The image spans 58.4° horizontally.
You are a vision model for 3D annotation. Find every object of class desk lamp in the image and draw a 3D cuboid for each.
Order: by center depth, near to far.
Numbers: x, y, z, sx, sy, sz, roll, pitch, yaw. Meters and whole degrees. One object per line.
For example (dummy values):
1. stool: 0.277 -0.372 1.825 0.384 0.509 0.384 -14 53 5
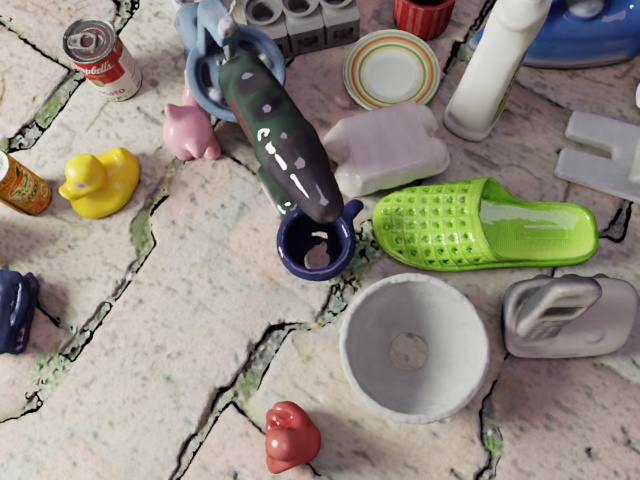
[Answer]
1. desk lamp: 0.408 -0.117 0.647 0.203 0.213 0.118 17 76 7

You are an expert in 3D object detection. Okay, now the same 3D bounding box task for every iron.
1. iron: 0.332 -0.305 0.736 0.258 0.141 0.118 -9 75 0

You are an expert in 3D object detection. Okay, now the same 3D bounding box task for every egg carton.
1. egg carton: 0.084 -0.115 0.733 0.150 0.069 0.107 -17 75 -2

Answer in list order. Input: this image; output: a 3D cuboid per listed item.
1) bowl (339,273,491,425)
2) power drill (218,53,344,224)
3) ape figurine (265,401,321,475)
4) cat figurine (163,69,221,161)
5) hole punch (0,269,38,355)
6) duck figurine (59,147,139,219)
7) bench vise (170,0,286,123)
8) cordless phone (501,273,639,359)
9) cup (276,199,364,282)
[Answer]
1. bowl: 0.105 0.126 0.665 0.167 0.075 0.167 0 75 2
2. power drill: -0.036 -0.092 0.659 0.075 0.208 0.229 -30 76 -5
3. ape figurine: -0.038 0.223 0.636 0.076 0.092 0.078 26 78 9
4. cat figurine: -0.164 -0.153 0.727 0.067 0.118 0.128 0 75 3
5. hole punch: -0.408 0.082 0.687 0.101 0.091 0.109 3 75 3
6. duck figurine: -0.285 -0.083 0.729 0.077 0.086 0.105 40 80 11
7. bench vise: -0.132 -0.231 0.693 0.207 0.220 0.121 35 79 11
8. cordless phone: 0.282 0.075 0.615 0.147 0.185 0.094 -5 75 1
9. cup: 0.006 0.002 0.691 0.118 0.095 0.091 -43 78 -9
